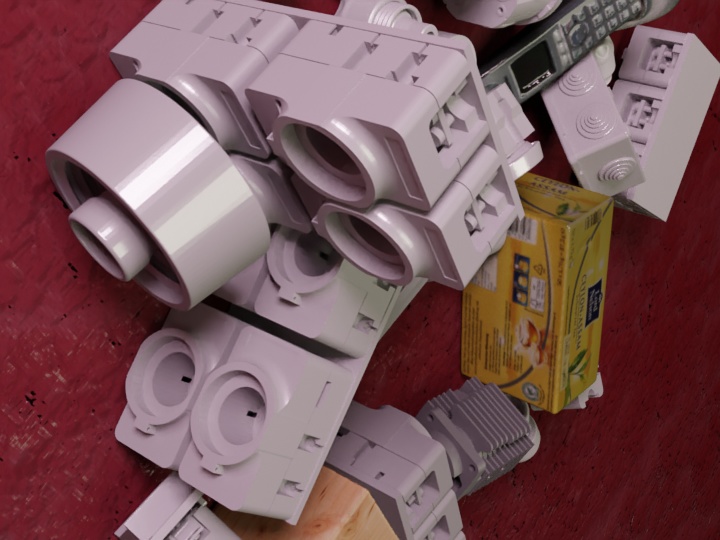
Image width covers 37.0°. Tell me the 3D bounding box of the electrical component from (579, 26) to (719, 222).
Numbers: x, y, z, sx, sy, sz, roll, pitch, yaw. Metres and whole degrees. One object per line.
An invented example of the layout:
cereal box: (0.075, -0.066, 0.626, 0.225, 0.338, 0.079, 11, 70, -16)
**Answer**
electrical component: (0.257, -0.130, 0.960, 0.089, 0.062, 0.150, 17, 93, -54)

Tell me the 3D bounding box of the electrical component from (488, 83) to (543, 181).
electrical component: (0.088, -0.086, 0.735, 0.057, 0.058, 0.078, 55, 43, -5)

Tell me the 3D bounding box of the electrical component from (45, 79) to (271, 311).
electrical component: (-0.102, -0.029, 0.509, 0.060, 0.108, 0.108, -44, 138, -21)

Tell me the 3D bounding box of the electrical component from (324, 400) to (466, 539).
electrical component: (0.024, 0.172, 0.786, 0.062, 0.089, 0.150, -44, 138, -30)

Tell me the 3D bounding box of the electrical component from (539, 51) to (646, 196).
electrical component: (0.180, -0.110, 0.836, 0.048, 0.099, 0.100, -24, 152, 14)

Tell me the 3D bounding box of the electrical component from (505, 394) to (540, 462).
electrical component: (0.133, 0.140, 0.951, 0.045, 0.045, 0.055, -53, 142, -20)

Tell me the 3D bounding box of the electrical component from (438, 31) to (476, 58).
electrical component: (0.032, -0.104, 0.669, 0.138, 0.074, 0.052, -39, 135, -35)

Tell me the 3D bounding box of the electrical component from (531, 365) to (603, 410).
electrical component: (0.169, 0.073, 0.940, 0.050, 0.056, 0.089, -18, 98, -52)

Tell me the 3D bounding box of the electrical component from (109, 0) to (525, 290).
electrical component: (-0.026, -0.064, 0.516, 0.060, 0.186, 0.105, -52, 140, -22)

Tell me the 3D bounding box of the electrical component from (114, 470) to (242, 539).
electrical component: (-0.103, 0.156, 0.624, 0.042, 0.064, 0.081, -48, -179, -27)

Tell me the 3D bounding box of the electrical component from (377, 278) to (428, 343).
electrical component: (0.000, 0.000, 0.688, 0.121, 0.079, 0.063, -50, 118, -25)

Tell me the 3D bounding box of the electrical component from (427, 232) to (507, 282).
electrical component: (0.068, -0.039, 0.775, 0.077, 0.044, 0.079, -22, 124, -45)

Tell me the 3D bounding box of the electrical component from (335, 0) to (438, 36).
electrical component: (0.017, -0.142, 0.640, 0.043, 0.062, 0.043, -28, 128, -42)

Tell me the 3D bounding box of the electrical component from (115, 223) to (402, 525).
electrical component: (-0.052, 0.031, 0.601, 0.060, 0.105, 0.186, 30, 83, -54)

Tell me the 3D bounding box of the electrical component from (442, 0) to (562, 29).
electrical component: (0.092, -0.197, 0.697, 0.051, 0.080, 0.080, -23, 125, -39)

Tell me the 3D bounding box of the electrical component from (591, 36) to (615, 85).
electrical component: (0.192, -0.165, 0.882, 0.035, 0.035, 0.061, -52, 144, -22)
